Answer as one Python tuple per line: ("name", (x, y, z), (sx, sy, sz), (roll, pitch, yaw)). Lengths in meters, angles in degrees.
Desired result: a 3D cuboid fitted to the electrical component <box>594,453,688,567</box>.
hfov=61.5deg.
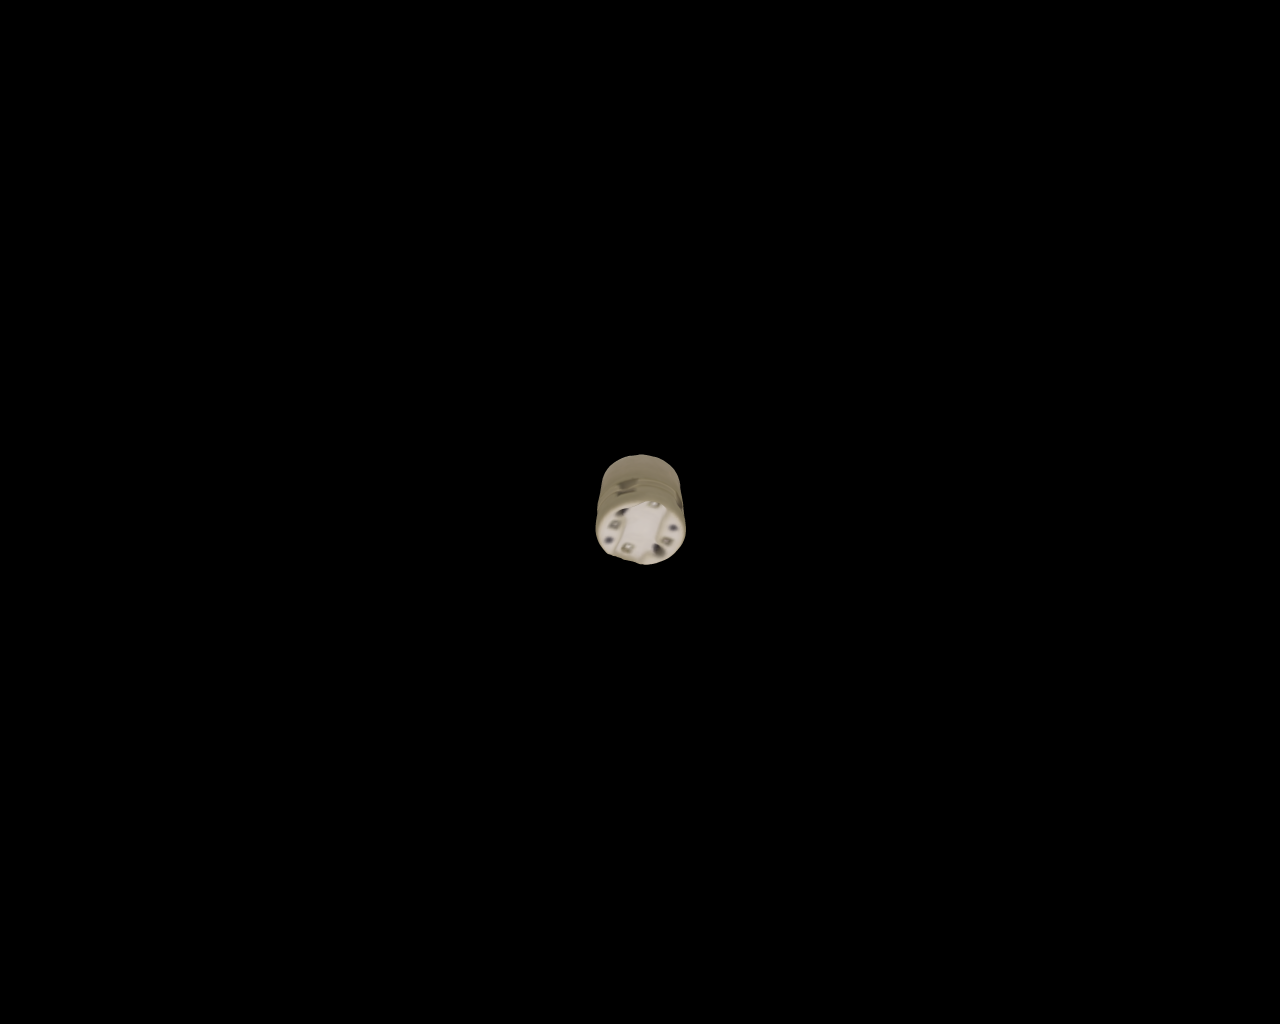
("electrical component", (0.001, -0.003, 0.650), (0.055, 0.055, 0.047), (0, 44, 0))
